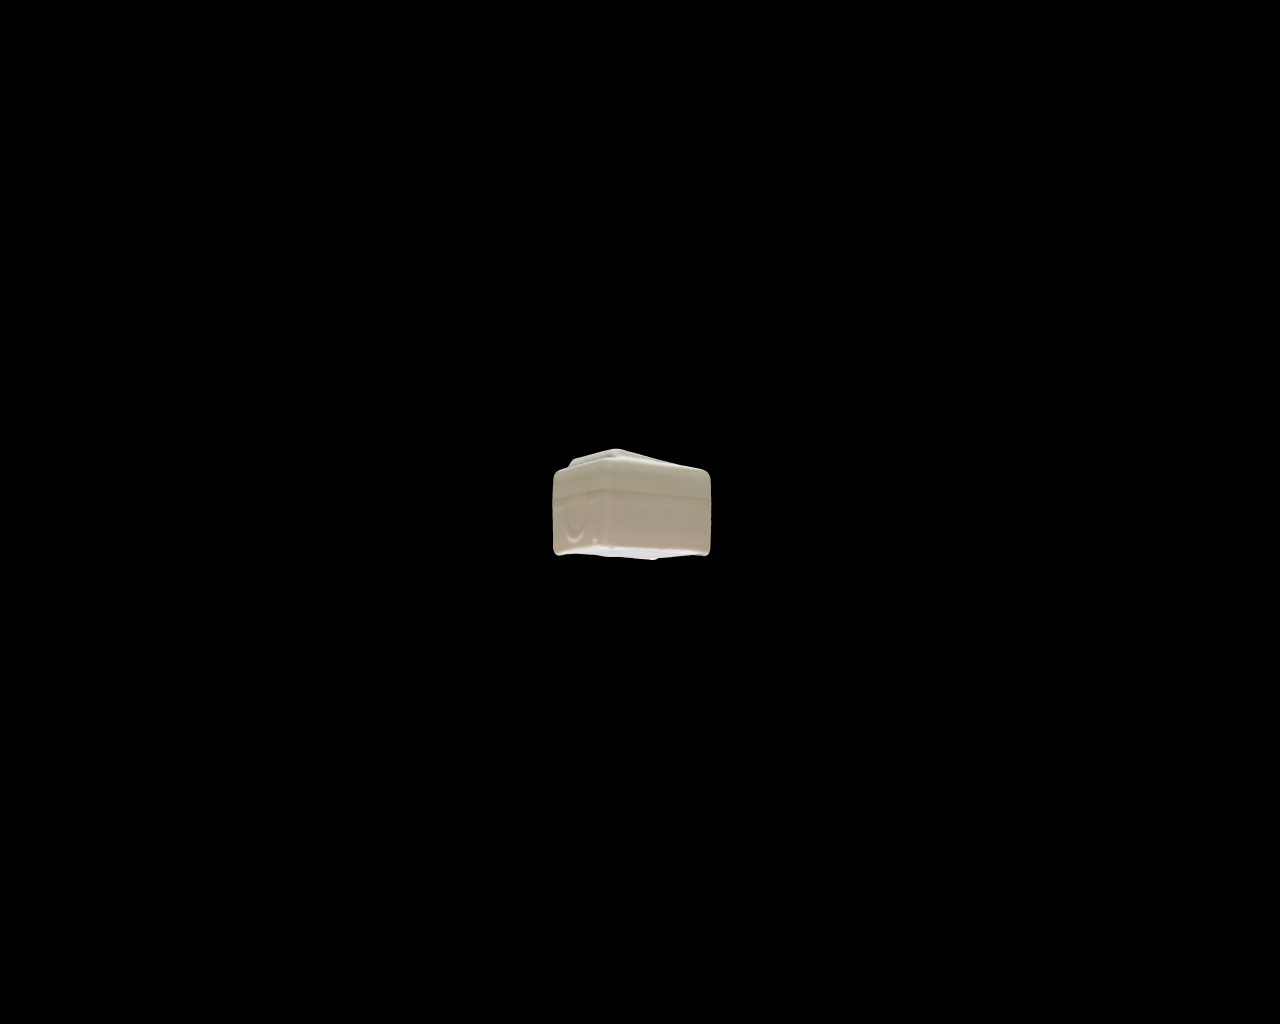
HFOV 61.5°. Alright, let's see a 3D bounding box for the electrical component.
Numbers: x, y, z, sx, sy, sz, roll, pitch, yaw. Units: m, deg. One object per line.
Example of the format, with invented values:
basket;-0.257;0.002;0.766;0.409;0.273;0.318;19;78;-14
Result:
electrical component;0.001;-0.003;0.650;0.096;0.061;0.061;5;-9;-36
